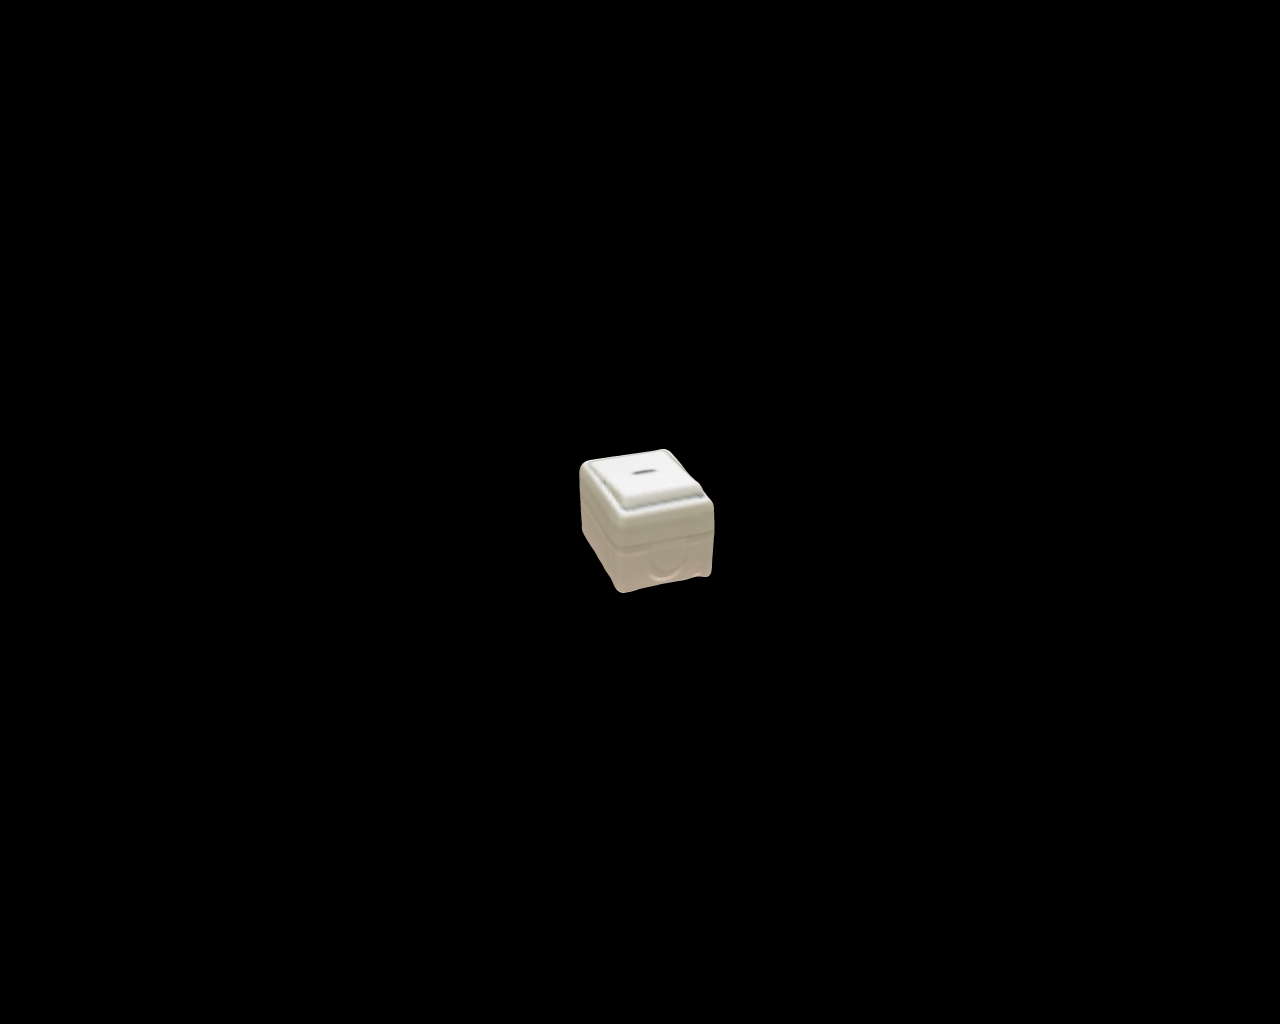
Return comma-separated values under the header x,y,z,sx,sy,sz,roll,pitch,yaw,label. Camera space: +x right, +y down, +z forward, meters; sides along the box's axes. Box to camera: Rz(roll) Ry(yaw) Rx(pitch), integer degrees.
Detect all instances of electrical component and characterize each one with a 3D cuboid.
x,y,z,sx,sy,sz,roll,pitch,yaw,label
0.001,-0.003,0.650,0.062,0.061,0.096,-9,30,-16,electrical component
